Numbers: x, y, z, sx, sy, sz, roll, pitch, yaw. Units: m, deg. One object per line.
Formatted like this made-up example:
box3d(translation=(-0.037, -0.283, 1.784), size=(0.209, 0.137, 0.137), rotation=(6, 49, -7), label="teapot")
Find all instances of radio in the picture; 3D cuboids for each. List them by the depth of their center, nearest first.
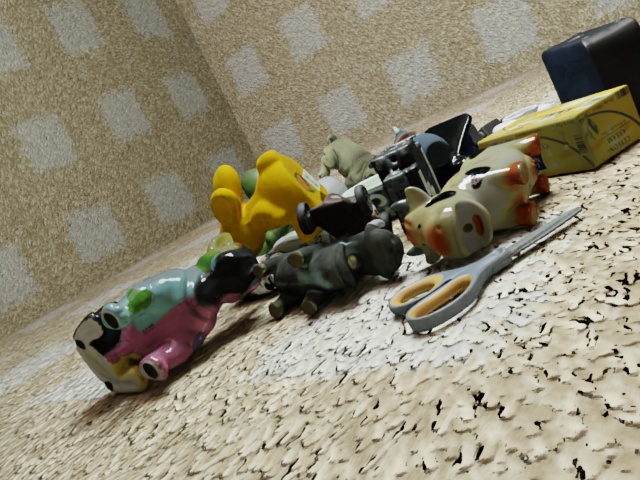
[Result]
box3d(translation=(0.413, -0.244, 0.798), size=(0.073, 0.131, 0.229), rotation=(-26, 10, 12), label="radio")

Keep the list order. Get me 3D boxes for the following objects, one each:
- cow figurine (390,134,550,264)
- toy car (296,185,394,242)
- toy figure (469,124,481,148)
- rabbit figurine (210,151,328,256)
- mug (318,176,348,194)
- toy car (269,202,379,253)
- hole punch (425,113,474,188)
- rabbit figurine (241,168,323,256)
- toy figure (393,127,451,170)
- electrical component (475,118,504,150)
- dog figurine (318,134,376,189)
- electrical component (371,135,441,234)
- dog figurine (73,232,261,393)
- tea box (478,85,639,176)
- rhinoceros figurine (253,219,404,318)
box3d(translation=(0.159, -0.042, 0.562), size=(0.127, 0.085, 0.195), rotation=(-11, 20, 37), label="cow figurine")
box3d(translation=(0.036, -0.027, 0.686), size=(0.089, 0.053, 0.202), rotation=(-14, -16, 16), label="toy car")
box3d(translation=(0.223, -0.174, 1.023), size=(0.180, 0.082, 0.089), rotation=(-26, 45, 56), label="toy figure")
box3d(translation=(-0.088, -0.036, 0.785), size=(0.173, 0.162, 0.122), rotation=(-42, 32, 24), label="rabbit figurine")
box3d(translation=(-0.005, -0.073, 1.141), size=(0.110, 0.080, 0.107), rotation=(-16, 23, 41), label="mug")
box3d(translation=(-0.002, -0.003, 0.839), size=(0.202, 0.056, 0.073), rotation=(-22, 11, 20), label="toy car")
box3d(translation=(0.220, -0.129, 0.890), size=(0.142, 0.092, 0.116), rotation=(-7, 51, 55), label="hole punch")
box3d(translation=(-0.073, -0.051, 0.937), size=(0.159, 0.170, 0.121), rotation=(-20, 13, 36), label="rabbit figurine")
box3d(translation=(0.153, -0.147, 0.854), size=(0.058, 0.064, 0.155), rotation=(-38, 21, -1), label="toy figure")
box3d(translation=(0.325, -0.194, 1.030), size=(0.102, 0.045, 0.078), rotation=(-31, -18, -34), label="electrical component")
box3d(translation=(0.090, -0.169, 1.151), size=(0.121, 0.172, 0.190), rotation=(-43, 8, -22), label="dog figurine")
box3d(translation=(0.123, -0.076, 0.732), size=(0.058, 0.114, 0.134), rotation=(-25, 8, 23), label="electrical component")
box3d(translation=(-0.173, 0.079, 0.672), size=(0.191, 0.108, 0.219), rotation=(-29, 9, 43), label="dog figurine")
box3d(translation=(0.298, -0.128, 0.682), size=(0.098, 0.068, 0.170), rotation=(-29, 9, -18), label="tea box")
box3d(translation=(0.010, 0.034, 0.614), size=(0.190, 0.073, 0.112), rotation=(-19, 2, 45), label="rhinoceros figurine")
